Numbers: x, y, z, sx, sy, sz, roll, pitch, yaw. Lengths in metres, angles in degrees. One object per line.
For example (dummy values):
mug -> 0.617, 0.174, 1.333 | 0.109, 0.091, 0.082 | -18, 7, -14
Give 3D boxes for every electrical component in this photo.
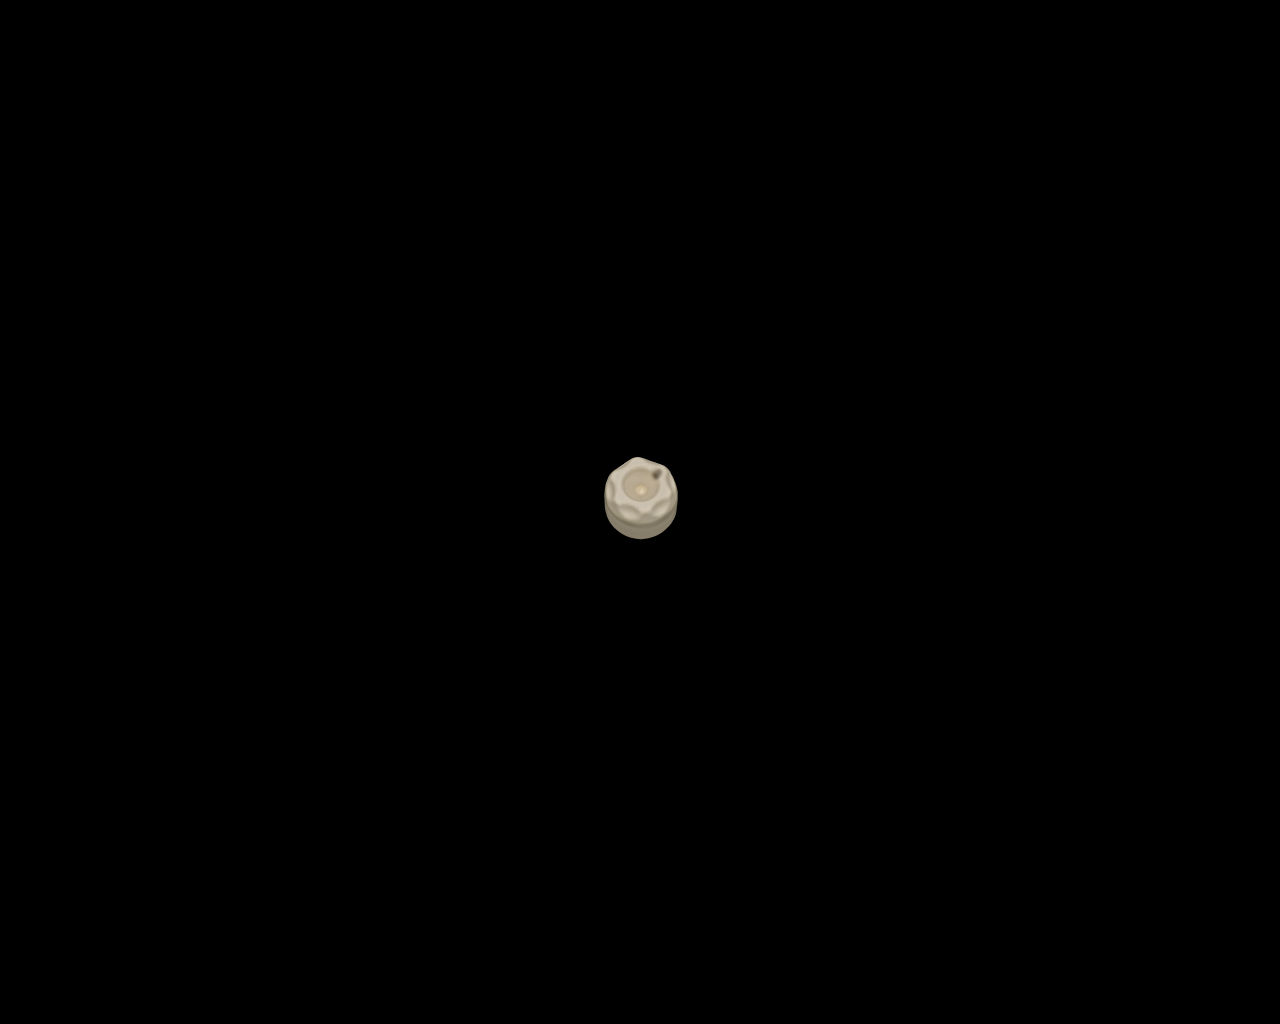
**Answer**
electrical component -> 0.001, -0.003, 0.650 | 0.043, 0.043, 0.062 | 0, -27, 0
